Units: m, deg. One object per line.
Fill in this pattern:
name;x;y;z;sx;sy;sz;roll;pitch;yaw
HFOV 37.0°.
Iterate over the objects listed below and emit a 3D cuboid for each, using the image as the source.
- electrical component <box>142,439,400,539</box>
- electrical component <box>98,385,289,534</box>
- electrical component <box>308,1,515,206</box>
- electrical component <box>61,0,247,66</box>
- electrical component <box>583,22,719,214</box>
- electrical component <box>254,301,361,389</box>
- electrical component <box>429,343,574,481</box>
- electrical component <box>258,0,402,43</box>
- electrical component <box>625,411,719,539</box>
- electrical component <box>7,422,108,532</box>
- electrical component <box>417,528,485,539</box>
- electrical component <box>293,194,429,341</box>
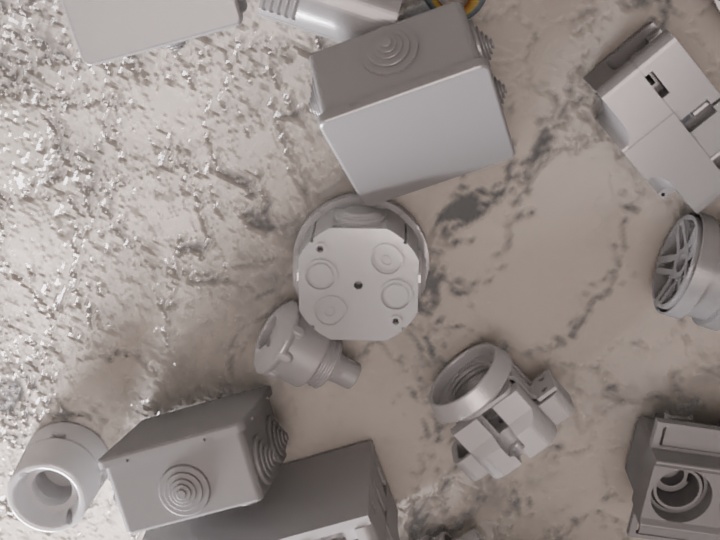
electrical component;-0.054;0.172;0.664;0.150;0.089;0.061;-17;108;8
electrical component;-0.095;0.112;0.641;0.100;0.099;0.048;-16;96;8
electrical component;0.027;-0.086;0.567;0.100;0.048;0.099;-18;151;9
electrical component;-0.113;-0.164;0.565;0.100;0.048;0.099;-14;109;7
electrical component;0.167;-0.080;0.584;0.056;0.050;0.089;-40;104;14
electrical component;-0.029;0.051;0.644;0.062;0.048;0.048;29;109;-18
electrical component;0.079;0.081;0.644;0.078;0.058;0.057;-38;107;15
electrical component;-0.019;-0.147;0.571;0.081;0.043;0.043;17;110;-4
electrical component;0.228;0.127;0.651;0.121;0.063;0.078;8;110;-1
electrical component;-0.190;0.131;0.677;0.055;0.047;0.055;1;110;2
electrical component;0.053;0.189;0.691;0.062;0.043;0.043;-35;105;12
electrical component;0.000;0.000;0.620;0.080;0.051;0.080;1;110;2
